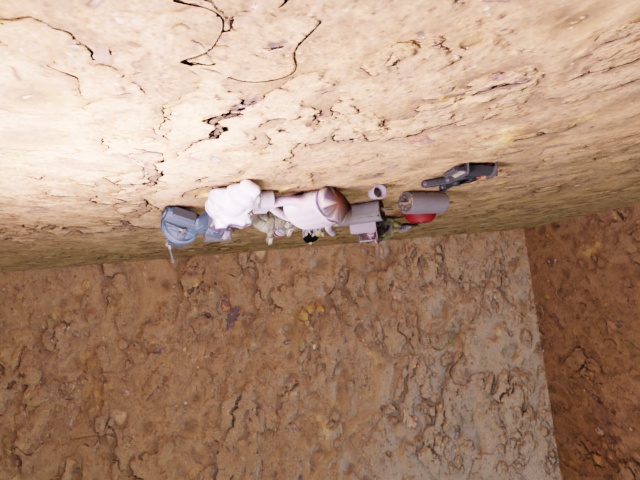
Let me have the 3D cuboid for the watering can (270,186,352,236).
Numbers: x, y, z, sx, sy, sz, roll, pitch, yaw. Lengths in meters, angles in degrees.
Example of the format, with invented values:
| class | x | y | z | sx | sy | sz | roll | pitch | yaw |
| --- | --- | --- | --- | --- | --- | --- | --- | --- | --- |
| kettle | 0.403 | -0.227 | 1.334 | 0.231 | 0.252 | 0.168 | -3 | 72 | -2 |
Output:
| class | x | y | z | sx | sy | sz | roll | pitch | yaw |
| --- | --- | --- | --- | --- | --- | --- | --- | --- | --- |
| watering can | 0.005 | -0.080 | 1.588 | 0.223 | 0.105 | 0.345 | -10 | 160 | 39 |

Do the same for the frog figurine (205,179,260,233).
| class | x | y | z | sx | sy | sz | roll | pitch | yaw |
| --- | --- | --- | --- | --- | --- | --- | --- | --- | --- |
| frog figurine | -0.222 | -0.108 | 1.332 | 0.137 | 0.125 | 0.156 | 6 | 134 | -22 |

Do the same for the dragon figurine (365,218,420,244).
| class | x | y | z | sx | sy | sz | roll | pitch | yaw |
| --- | --- | --- | --- | --- | --- | --- | --- | --- | --- |
| dragon figurine | 0.353 | -0.062 | 2.379 | 0.244 | 0.122 | 0.409 | -12 | -173 | -34 |
